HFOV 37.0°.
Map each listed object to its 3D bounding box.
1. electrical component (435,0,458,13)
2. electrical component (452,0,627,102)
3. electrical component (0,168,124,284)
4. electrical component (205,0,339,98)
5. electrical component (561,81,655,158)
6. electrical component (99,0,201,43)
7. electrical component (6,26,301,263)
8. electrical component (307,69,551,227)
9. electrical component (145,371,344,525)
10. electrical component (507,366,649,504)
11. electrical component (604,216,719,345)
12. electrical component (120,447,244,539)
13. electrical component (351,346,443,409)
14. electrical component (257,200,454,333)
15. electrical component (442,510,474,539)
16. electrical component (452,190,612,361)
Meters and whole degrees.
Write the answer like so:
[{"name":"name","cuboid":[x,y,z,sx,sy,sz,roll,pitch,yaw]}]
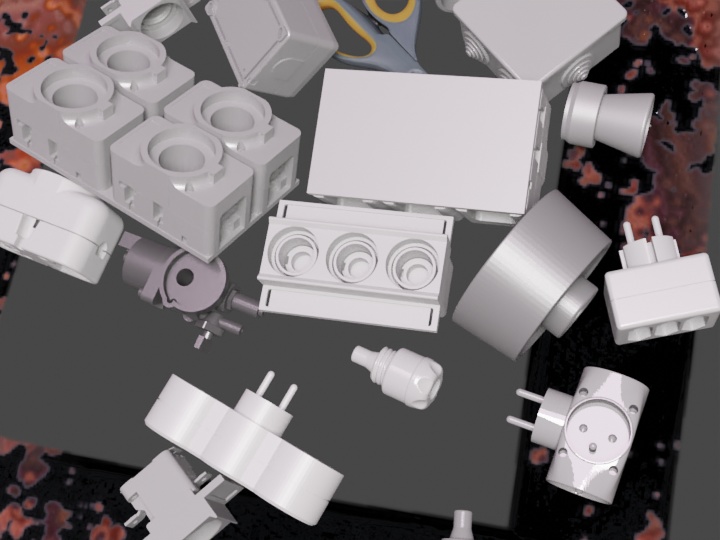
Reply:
[{"name":"electrical component","cuboid":[0.068,-0.231,0.802,0.044,0.044,0.065,-21,66,5]},{"name":"electrical component","cuboid":[0.128,-0.173,0.768,0.100,0.048,0.099,-38,70,-1]},{"name":"electrical component","cuboid":[-0.228,-0.036,0.795,0.095,0.053,0.059,20,78,16]},{"name":"electrical component","cuboid":[-0.065,-0.184,0.797,0.062,0.061,0.096,-41,62,34]},{"name":"electrical component","cuboid":[0.171,-0.104,0.741,0.055,0.045,0.045,14,77,15]},{"name":"electrical component","cuboid":[-0.168,-0.213,0.842,0.081,0.042,0.063,-34,69,-1]},{"name":"electrical component","cuboid":[-0.147,-0.098,0.770,0.186,0.060,0.105,30,50,18]},{"name":"electrical component","cuboid":[0.049,-0.083,0.740,0.150,0.062,0.089,7,85,18]},{"name":"electrical component","cuboid":[-0.070,0.104,0.722,0.138,0.052,0.073,28,81,17]},{"name":"electrical component","cuboid":[0.135,0.099,0.688,0.079,0.044,0.077,18,78,16]},{"name":"electrical component","cuboid":[0.192,0.002,0.704,0.066,0.047,0.076,-12,71,8]},{"name":"electrical component","cuboid":[-0.124,0.158,0.723,0.081,0.042,0.063,-40,69,-3]},{"name":"electrical component","cuboid":[0.023,0.068,0.725,0.061,0.035,0.035,23,79,19]},{"name":"electrical component","cuboid":[0.000,0.000,0.734,0.121,0.063,0.078,6,75,13]},{"name":"electrical component","cuboid":[0.064,0.184,0.682,0.035,0.035,0.061,1,72,12]},{"name":"electrical component","cuboid":[0.116,0.009,0.688,0.060,0.108,0.108,39,84,13]}]
